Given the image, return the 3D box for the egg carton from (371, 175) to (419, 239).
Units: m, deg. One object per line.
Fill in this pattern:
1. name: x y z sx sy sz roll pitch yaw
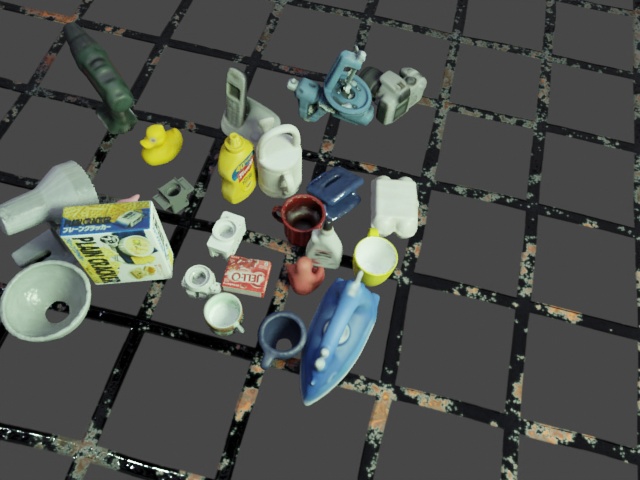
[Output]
1. egg carton: 0.163 -0.073 1.264 0.107 0.069 0.150 3 62 -2

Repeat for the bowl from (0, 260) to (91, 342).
1. bowl: -0.522 0.127 1.115 0.167 0.075 0.167 1 62 -2

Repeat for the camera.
1. camera: 0.170 -0.382 1.411 0.143 0.101 0.136 -40 71 -21

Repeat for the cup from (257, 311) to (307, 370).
1. cup: -0.077 0.204 1.088 0.091 0.095 0.118 25 63 10

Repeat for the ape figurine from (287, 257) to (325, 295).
1. ape figurine: -0.032 0.066 1.166 0.077 0.092 0.076 23 63 9

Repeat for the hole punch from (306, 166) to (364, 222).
1. hole punch: 0.029 -0.112 1.264 0.109 0.091 0.101 -37 70 -20

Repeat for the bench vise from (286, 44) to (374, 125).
1. bench vise: 0.029 -0.350 1.318 0.207 0.220 0.121 -5 62 -6

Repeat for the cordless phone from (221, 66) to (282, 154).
1. cordless phone: -0.158 -0.294 1.297 0.147 0.185 0.094 30 65 13

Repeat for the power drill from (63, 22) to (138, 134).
1. power drill: -0.489 -0.349 1.294 0.076 0.208 0.229 -34 69 -19

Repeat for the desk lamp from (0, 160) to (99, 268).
1. desk lamp: -0.525 -0.034 1.122 0.203 0.213 0.117 -39 70 -21

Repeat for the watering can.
1. watering can: -0.093 -0.187 1.239 0.101 0.194 0.172 -39 70 -21

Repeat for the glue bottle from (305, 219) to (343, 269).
1. glue bottle: 0.011 0.004 1.155 0.078 0.173 0.037 7 62 1

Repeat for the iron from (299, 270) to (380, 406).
1. iron: 0.028 0.180 1.080 0.118 0.141 0.258 22 63 9

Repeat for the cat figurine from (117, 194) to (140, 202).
1. cat figurine: -0.418 -0.036 1.183 0.128 0.118 0.067 -29 67 -17

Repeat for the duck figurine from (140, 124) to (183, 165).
1. duck figurine: -0.366 -0.230 1.308 0.105 0.086 0.077 -40 71 -21
